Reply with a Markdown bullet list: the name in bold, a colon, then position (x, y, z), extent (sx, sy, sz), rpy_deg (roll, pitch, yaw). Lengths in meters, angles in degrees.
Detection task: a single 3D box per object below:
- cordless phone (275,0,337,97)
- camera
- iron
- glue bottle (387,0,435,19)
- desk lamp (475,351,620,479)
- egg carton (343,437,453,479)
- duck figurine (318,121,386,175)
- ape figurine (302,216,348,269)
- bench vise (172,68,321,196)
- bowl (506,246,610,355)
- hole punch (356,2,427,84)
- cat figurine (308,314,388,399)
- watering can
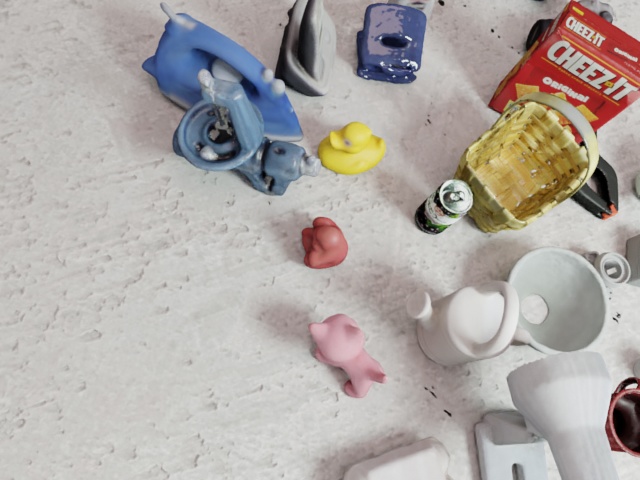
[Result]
- **cordless phone**: position (-0.008, -0.318, 0.859), extent (0.094, 0.185, 0.147), rpy_deg (8, 72, -9)
- **camera**: position (0.444, -0.363, 1.009), extent (0.137, 0.100, 0.143), rpy_deg (12, 71, -8)
- **iron**: position (-0.127, -0.242, 0.835), extent (0.258, 0.141, 0.119), rpy_deg (29, 70, -2)
- **glue bottle**: position (0.161, -0.410, 0.928), extent (0.078, 0.173, 0.037), rpy_deg (-9, 75, -14)
- **desk lamp**: position (0.292, 0.253, 0.731), extent (0.118, 0.213, 0.203), rpy_deg (-1, 73, -11)
- **egg carton**: position (0.109, 0.328, 0.747), extent (0.150, 0.069, 0.107), rpy_deg (-15, 77, -15)
- **duck figurine**: position (0.054, -0.148, 0.872), extent (0.105, 0.086, 0.077), rpy_deg (-3, 74, -12)
- **ape figurine**: position (0.007, 0.003, 0.813), extent (0.076, 0.092, 0.078), rpy_deg (32, 70, 0)
- **bench vise**: position (-0.096, -0.152, 0.772), extent (0.207, 0.219, 0.121), rpy_deg (2, 73, -11)
- **bowl**: position (0.341, 0.098, 0.862), extent (0.167, 0.074, 0.167), rpy_deg (3, 73, -10)
- **hole punch**: position (0.118, -0.319, 0.935), extent (0.109, 0.091, 0.101), rpy_deg (4, 73, -10)
- **cat figurine**: position (0.041, 0.148, 0.762), extent (0.128, 0.117, 0.067), rpy_deg (45, 70, 4)
- **watering can**: position (0.200, 0.112, 0.765), extent (0.173, 0.194, 0.101), rpy_deg (-5, 74, -13)
